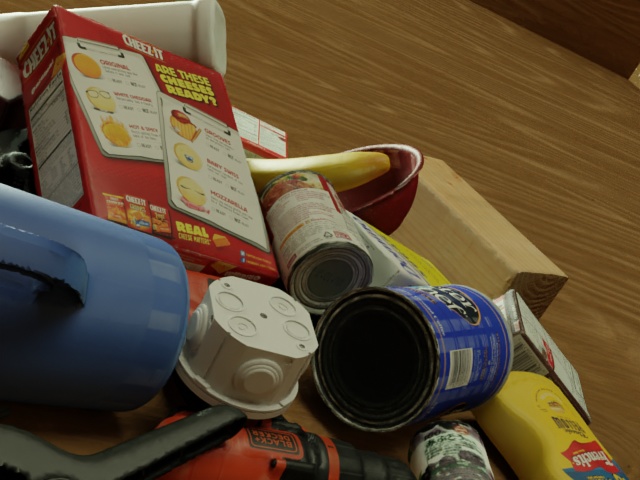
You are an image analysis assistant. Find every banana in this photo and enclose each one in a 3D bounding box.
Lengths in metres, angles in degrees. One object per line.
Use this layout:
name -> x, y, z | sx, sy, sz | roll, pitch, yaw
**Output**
banana -> -0.026, -0.064, 0.998 | 0.198, 0.037, 0.069 | 5, 37, 45

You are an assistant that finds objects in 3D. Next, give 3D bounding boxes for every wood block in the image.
wood block -> 0.138, 0.006, 1.085 | 0.090, 0.091, 0.206 | 7, 32, -45

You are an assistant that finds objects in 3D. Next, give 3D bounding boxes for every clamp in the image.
clamp -> -0.218, -0.036, 0.784 | 0.120, 0.039, 0.171 | 40, 33, 5
clamp -> -0.122, 0.144, 0.508 | 0.209, 0.036, 0.164 | 8, 44, -24

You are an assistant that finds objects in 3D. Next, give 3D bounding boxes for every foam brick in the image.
foam brick -> -0.268, -0.111, 0.868 | 0.051, 0.053, 0.078 | 30, 21, -3

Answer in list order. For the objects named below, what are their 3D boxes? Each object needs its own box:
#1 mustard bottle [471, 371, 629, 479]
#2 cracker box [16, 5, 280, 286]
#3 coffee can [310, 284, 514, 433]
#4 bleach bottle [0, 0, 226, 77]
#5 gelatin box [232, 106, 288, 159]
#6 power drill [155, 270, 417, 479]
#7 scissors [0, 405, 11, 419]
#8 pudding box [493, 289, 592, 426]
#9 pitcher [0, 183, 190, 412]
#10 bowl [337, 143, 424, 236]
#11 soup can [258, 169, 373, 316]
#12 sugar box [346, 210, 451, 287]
mustard bottle -> 0.196, 0.184, 0.823 | 0.096, 0.058, 0.192 | 18, 26, -35
cracker box -> -0.133, -0.056, 0.803 | 0.163, 0.072, 0.214 | 18, 42, -41
coffee can -> 0.072, 0.085, 0.799 | 0.103, 0.103, 0.140 | 42, 19, 25
bleach bottle -> -0.211, -0.173, 0.937 | 0.251, 0.068, 0.102 | 0, 2, 2
gelatin box -> -0.073, -0.102, 1.129 | 0.073, 0.030, 0.089 | 24, 22, -13
power drill -> -0.036, 0.103, 0.699 | 0.184, 0.057, 0.188 | 17, 26, -30
scissors -> -0.250, 0.086, 0.518 | 0.096, 0.016, 0.201 | 37, 23, 14
pudding box -> 0.194, 0.111, 0.956 | 0.113, 0.039, 0.090 | 53, 16, -16
pitcher -> -0.189, 0.023, 0.571 | 0.242, 0.145, 0.149 | 17, 23, -37
bowl -> 0.028, -0.033, 1.008 | 0.162, 0.162, 0.055 | -86, 158, -66
soup can -> -0.005, 0.001, 0.817 | 0.068, 0.069, 0.102 | 18, 28, -30
sugar box -> 0.071, 0.035, 0.937 | 0.093, 0.048, 0.176 | 47, 8, 35
